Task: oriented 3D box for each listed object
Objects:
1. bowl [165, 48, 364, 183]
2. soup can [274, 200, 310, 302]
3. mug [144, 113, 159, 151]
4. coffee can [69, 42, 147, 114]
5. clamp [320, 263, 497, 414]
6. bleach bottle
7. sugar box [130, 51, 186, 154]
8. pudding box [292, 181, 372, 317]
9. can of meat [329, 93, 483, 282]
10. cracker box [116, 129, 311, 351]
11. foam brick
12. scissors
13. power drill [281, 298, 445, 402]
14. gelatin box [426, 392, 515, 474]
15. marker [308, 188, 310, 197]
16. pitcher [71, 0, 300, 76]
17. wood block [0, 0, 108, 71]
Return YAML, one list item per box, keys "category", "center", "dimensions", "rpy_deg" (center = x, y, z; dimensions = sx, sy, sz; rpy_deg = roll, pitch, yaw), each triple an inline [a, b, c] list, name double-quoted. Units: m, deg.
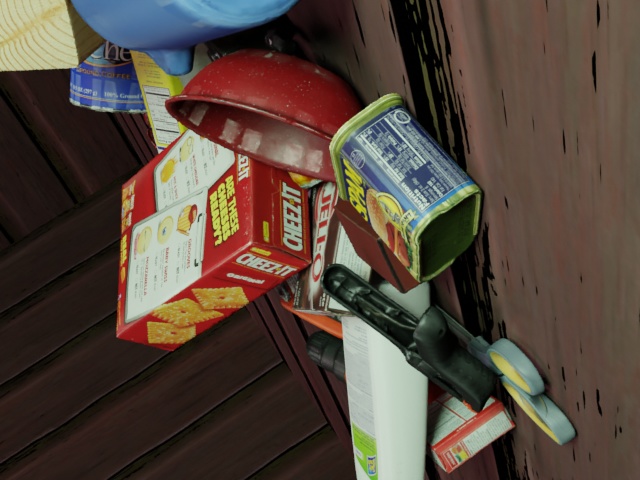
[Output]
- category: "bowl"
  center: [-0.026, -0.093, 0.762]
  dimensions: [0.162, 0.055, 0.162]
  rpy_deg: [18, 173, 2]
- category: "soup can"
  center: [-0.006, 0.001, 0.974]
  dimensions: [0.068, 0.102, 0.068]
  rpy_deg: [55, 171, 12]
- category: "mug"
  center: [-0.143, -0.132, 1.197]
  dimensions: [0.117, 0.081, 0.093]
  rpy_deg: [28, -162, -36]
- category: "coffee can"
  center: [-0.193, -0.204, 1.051]
  dimensions: [0.103, 0.102, 0.140]
  rpy_deg: [-139, 52, -61]
- category: "clamp"
  center: [0.084, 0.080, 0.772]
  dimensions: [0.171, 0.039, 0.120]
  rpy_deg: [38, 176, -30]
- category: "bleach bottle"
  center: [0.057, 0.152, 0.924]
  dimensions: [0.103, 0.068, 0.251]
  rpy_deg: [-152, 59, -72]
- category: "sugar box"
  center: [-0.129, -0.149, 1.028]
  dimensions: [0.048, 0.093, 0.176]
  rpy_deg: [9, 132, 27]
- category: "pudding box"
  center: [0.014, 0.005, 0.864]
  dimensions: [0.090, 0.039, 0.113]
  rpy_deg: [170, 108, -73]
- category: "can of meat"
  center: [0.056, -0.030, 0.679]
  dimensions: [0.084, 0.057, 0.102]
  rpy_deg: [50, 170, 22]
- category: "cracker box"
  center: [-0.098, -0.016, 0.944]
  dimensions: [0.072, 0.214, 0.164]
  rpy_deg: [19, -126, -35]
- category: "foam brick"
  center: [0.054, -0.007, 0.779]
  dimensions: [0.051, 0.053, 0.078]
  rpy_deg: [62, 171, -30]
- category: "scissors"
  center: [0.123, 0.078, 0.817]
  dimensions: [0.202, 0.016, 0.096]
  rpy_deg: [48, 170, 43]
- category: "power drill"
  center: [0.032, 0.101, 1.083]
  dimensions: [0.185, 0.057, 0.187]
  rpy_deg: [20, 158, 37]
- category: "gelatin box"
  center: [0.122, 0.165, 0.950]
  dimensions: [0.030, 0.073, 0.089]
  rpy_deg: [59, 171, -13]
- category: "marker"
  center: [-0.030, -0.086, 1.068]
  dimensions: [0.121, 0.020, 0.020]
  rpy_deg: [55, 171, 16]
- category: "pitcher"
  center: [-0.086, -0.196, 0.672]
  dimensions: [0.149, 0.145, 0.243]
  rpy_deg: [35, 176, -22]
- category: "wood block"
  center: [-0.204, -0.217, 0.871]
  dimensions: [0.206, 0.091, 0.090]
  rpy_deg: [-67, -27, -57]
